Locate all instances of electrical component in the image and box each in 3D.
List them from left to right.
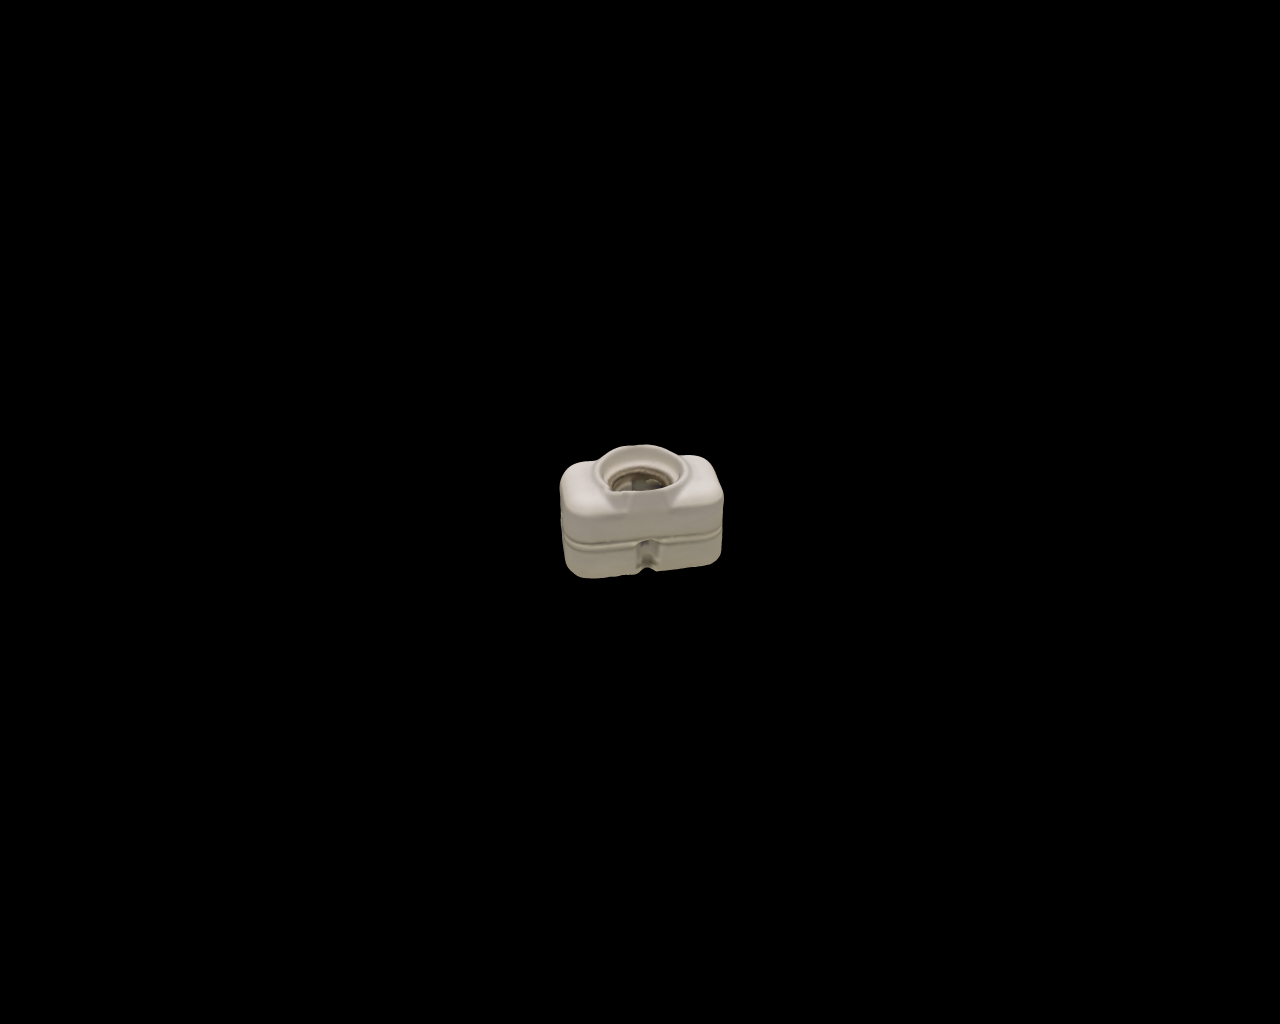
[{"bbox_3d":[0.001,-0.003,0.650,0.095,0.059,0.054,-5,36,-7],"label":"electrical component"}]
